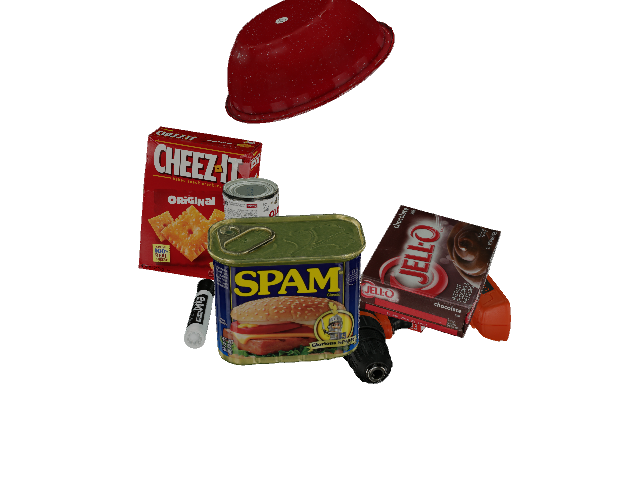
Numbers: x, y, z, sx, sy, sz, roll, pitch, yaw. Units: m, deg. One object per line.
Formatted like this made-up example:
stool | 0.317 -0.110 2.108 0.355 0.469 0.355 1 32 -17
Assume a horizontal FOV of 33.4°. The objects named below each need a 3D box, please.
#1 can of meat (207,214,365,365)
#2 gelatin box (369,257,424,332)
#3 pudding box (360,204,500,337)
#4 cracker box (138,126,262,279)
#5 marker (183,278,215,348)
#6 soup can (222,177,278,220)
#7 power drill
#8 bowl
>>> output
can of meat | -0.023 0.033 0.711 0.102 0.084 0.057 -2 29 -5
gelatin box | 0.101 0.065 1.350 0.073 0.089 0.030 15 33 33
pudding box | 0.090 0.023 0.873 0.090 0.039 0.113 16 36 13
cracker box | -0.184 -0.052 1.620 0.164 0.214 0.072 10 19 6
marker | -0.111 0.066 0.997 0.020 0.020 0.121 0 21 0
soup can | -0.083 -0.016 1.261 0.068 0.102 0.068 1 25 -1
power drill | 0.102 0.083 1.134 0.187 0.057 0.184 -6 28 -11
bowl | -0.021 -0.168 0.921 0.162 0.055 0.162 -21 30 13
